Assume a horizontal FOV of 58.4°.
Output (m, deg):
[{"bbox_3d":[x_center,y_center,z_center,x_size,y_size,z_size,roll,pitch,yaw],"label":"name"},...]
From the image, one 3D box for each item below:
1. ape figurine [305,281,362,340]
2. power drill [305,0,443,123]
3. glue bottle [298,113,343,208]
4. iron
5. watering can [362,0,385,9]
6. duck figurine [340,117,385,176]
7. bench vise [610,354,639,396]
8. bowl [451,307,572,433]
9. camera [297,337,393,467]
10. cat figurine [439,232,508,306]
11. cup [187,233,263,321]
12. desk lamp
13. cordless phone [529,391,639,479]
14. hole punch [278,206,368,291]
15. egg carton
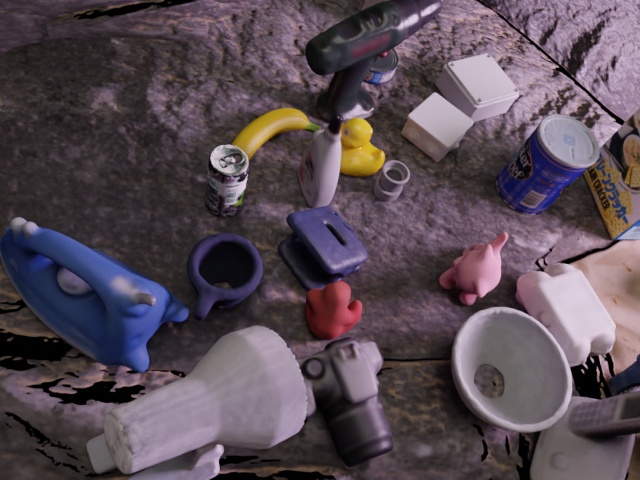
[{"bbox_3d":[0.018,0.085,0.751,0.077,0.092,0.076,33,58,6],"label":"ape figurine"},{"bbox_3d":[0.073,-0.285,0.912,0.230,0.208,0.075,-26,69,-26],"label":"power drill"},{"bbox_3d":[0.006,-0.121,0.820,0.037,0.173,0.078,-13,64,-21],"label":"glue bottle"},{"bbox_3d":[-0.286,0.039,0.668,0.258,0.141,0.119,31,58,4],"label":"iron"},{"bbox_3d":[0.151,-0.468,1.048,0.173,0.194,0.101,32,58,5],"label":"watering can"},{"bbox_3d":[0.058,-0.154,0.904,0.104,0.086,0.077,23,57,-1],"label":"duck figurine"},{"bbox_3d":[0.477,0.213,0.722,0.122,0.219,0.207,-26,70,-26],"label":"bench vise"},{"bbox_3d":[0.242,0.180,0.765,0.167,0.074,0.167,7,59,-11],"label":"bowl"},{"bbox_3d":[0.023,0.197,0.682,0.143,0.100,0.136,-13,64,-21],"label":"camera"},{"bbox_3d":[0.230,0.037,0.820,0.067,0.117,0.128,41,59,11],"label":"cat figurine"},{"bbox_3d":[-0.128,0.062,0.724,0.091,0.095,0.118,24,57,0],"label":"cup"},{"bbox_3d":[-0.130,0.189,0.579,0.204,0.213,0.118,-22,68,-25],"label":"desk lamp"},{"bbox_3d":[0.345,0.247,0.688,0.094,0.185,0.148,31,58,5],"label":"cordless phone"},{"bbox_3d":[0.007,0.003,0.797,0.101,0.091,0.108,-30,72,-27],"label":"hole punch"},{"bbox_3d":[0.357,0.108,0.841,0.107,0.069,0.150,-15,65,-22],"label":"egg carton"}]
